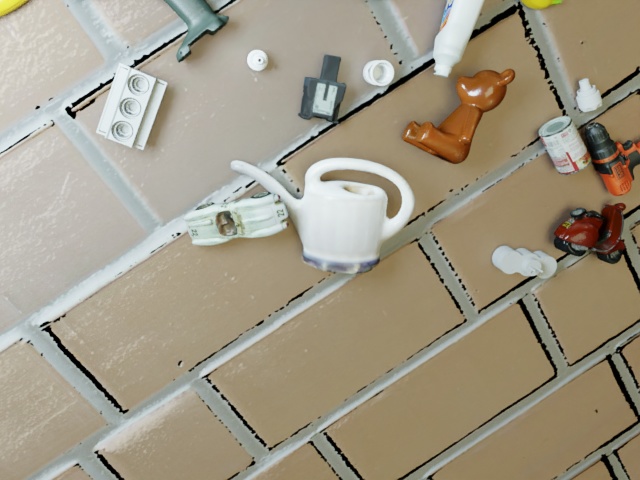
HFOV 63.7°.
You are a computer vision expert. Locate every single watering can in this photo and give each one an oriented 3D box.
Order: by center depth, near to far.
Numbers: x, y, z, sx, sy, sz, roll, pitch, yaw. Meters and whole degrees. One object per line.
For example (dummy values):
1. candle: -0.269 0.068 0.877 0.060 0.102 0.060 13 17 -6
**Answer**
1. watering can: 0.003 -0.049 0.979 0.348 0.105 0.221 5 109 2
